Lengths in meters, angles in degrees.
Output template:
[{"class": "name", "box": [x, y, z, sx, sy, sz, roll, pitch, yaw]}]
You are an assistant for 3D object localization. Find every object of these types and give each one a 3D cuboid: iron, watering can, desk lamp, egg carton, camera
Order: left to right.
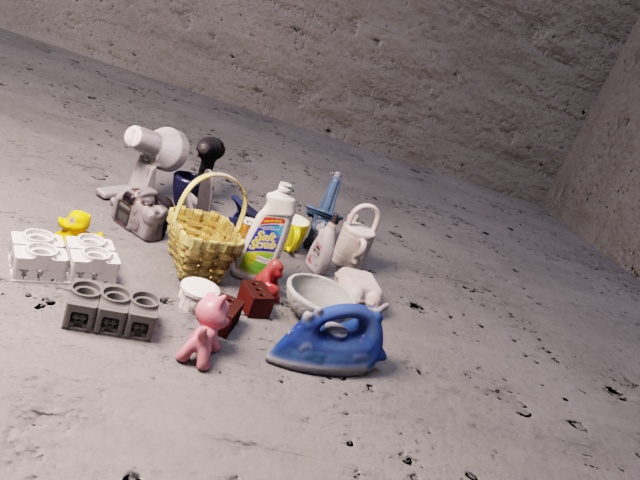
[{"class": "desk lamp", "box": [-0.463, -0.202, 1.525, 0.117, 0.213, 0.204, 29, 22, 21]}, {"class": "camera", "box": [-0.416, -0.076, 1.415, 0.142, 0.101, 0.137, 31, 22, 24]}, {"class": "iron", "box": [0.025, 0.182, 1.135, 0.259, 0.141, 0.118, 6, 25, -35]}, {"class": "watering can", "box": [0.105, -0.020, 1.646, 0.101, 0.194, 0.172, 5, 26, -37]}, {"class": "egg carton", "box": [0.096, 0.127, 1.446, 0.107, 0.069, 0.150, 13, 22, -20]}]

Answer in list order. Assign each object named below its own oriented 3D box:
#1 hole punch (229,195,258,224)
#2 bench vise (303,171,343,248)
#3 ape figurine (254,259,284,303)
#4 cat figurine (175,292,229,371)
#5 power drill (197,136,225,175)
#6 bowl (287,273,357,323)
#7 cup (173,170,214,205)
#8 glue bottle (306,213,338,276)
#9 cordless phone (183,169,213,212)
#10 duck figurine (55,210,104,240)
[{"class": "hole punch", "box": [-0.204, -0.070, 1.620, 0.101, 0.091, 0.108, 5, 26, -36]}, {"class": "bench vise", "box": [0.028, -0.084, 1.695, 0.122, 0.220, 0.207, 13, 22, -20]}, {"class": "ape figurine", "box": [-0.111, 0.087, 1.313, 0.076, 0.092, 0.078, 24, 20, 8]}, {"class": "cat figurine", "box": [-0.200, 0.151, 1.029, 0.067, 0.118, 0.128, 20, 20, -3]}, {"class": "power drill", "box": [-0.335, -0.206, 1.667, 0.075, 0.208, 0.229, 19, 20, -5]}, {"class": "bowl", "box": [-0.006, 0.146, 1.291, 0.167, 0.075, 0.167, 18, 20, -7]}, {"class": "cup", "box": [-0.365, -0.134, 1.620, 0.118, 0.095, 0.091, 19, 20, -6]}, {"class": "glue bottle", "box": [0.014, 0.005, 1.524, 0.037, 0.173, 0.078, 5, 26, -37]}, {"class": "cordless phone", "box": [-0.303, -0.105, 1.477, 0.094, 0.185, 0.147, 10, 23, -26]}, {"class": "duck figurine", "box": [-0.506, -0.020, 1.208, 0.105, 0.086, 0.077, 8, 24, -32]}]
